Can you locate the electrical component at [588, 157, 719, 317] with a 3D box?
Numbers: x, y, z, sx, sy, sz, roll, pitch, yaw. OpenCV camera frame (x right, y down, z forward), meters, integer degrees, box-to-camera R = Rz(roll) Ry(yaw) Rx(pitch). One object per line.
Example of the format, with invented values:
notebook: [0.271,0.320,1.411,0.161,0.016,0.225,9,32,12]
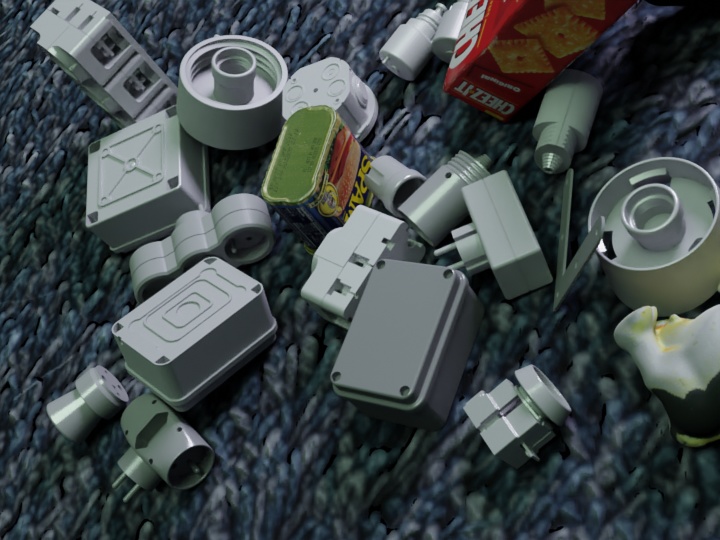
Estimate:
electrical component: [0.209,-0.025,0.744,0.099,0.064,0.099,-17,53,24]

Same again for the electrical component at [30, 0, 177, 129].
electrical component: [-0.242,-0.192,1.053,0.061,0.150,0.089,-49,50,-7]

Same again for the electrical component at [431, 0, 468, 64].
electrical component: [0.092,-0.217,0.950,0.040,0.040,0.078,8,65,33]

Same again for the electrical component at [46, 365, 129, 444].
electrical component: [-0.234,0.115,0.924,0.055,0.045,0.045,-40,50,1]

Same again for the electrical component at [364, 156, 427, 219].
electrical component: [0.030,-0.070,0.894,0.040,0.040,0.046,-45,45,-2]

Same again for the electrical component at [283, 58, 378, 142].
electrical component: [-0.028,-0.146,0.967,0.080,0.051,0.080,-14,55,22]

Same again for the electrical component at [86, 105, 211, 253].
electrical component: [-0.202,-0.086,1.024,0.109,0.056,0.108,-21,53,17]

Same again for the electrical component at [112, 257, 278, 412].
electrical component: [-0.132,0.052,0.875,0.113,0.057,0.078,-38,46,-27]

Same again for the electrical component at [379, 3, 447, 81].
electrical component: [0.051,-0.206,0.966,0.040,0.040,0.078,30,79,39]

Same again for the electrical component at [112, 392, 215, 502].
electrical component: [-0.167,0.150,0.864,0.079,0.043,0.077,-49,50,-5]

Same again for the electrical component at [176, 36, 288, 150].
electrical component: [-0.117,-0.171,0.996,0.108,0.060,0.108,3,53,-5]

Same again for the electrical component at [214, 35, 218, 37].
electrical component: [-0.148,-0.196,1.074,0.065,0.044,0.044,-50,50,-1]

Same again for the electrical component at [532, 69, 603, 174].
electrical component: [0.159,-0.111,0.843,0.043,0.043,0.081,7,65,33]

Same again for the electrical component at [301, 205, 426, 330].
electrical component: [0.000,0.000,0.859,0.056,0.050,0.089,24,75,37]

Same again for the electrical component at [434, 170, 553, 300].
electrical component: [0.093,-0.019,0.815,0.076,0.047,0.083,-23,52,8]

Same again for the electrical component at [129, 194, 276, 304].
electrical component: [-0.144,-0.027,0.957,0.138,0.052,0.073,-29,51,12]

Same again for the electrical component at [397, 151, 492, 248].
electrical component: [0.074,-0.061,0.860,0.081,0.043,0.043,-44,50,-2]

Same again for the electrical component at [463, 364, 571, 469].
electrical component: [0.110,0.098,0.738,0.055,0.048,0.066,-42,49,10]

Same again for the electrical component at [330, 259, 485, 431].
electrical component: [0.036,0.054,0.800,0.078,0.057,0.113,8,65,33]
